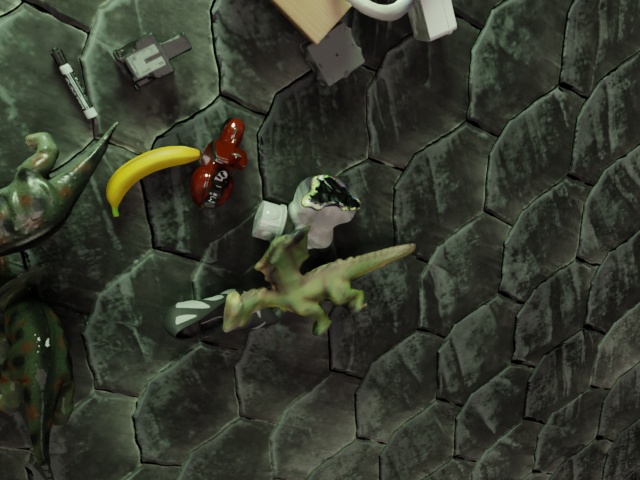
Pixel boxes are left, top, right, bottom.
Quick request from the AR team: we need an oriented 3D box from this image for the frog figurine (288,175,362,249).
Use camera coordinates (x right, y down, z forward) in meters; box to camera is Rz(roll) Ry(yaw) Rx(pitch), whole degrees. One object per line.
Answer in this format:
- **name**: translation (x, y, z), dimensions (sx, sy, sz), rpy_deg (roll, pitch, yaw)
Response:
- **frog figurine**: translation (0.003, -0.053, 1.047), dimensions (0.138, 0.125, 0.156), rpy_deg (-13, 152, -22)

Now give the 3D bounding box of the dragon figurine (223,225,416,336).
- **dragon figurine**: translation (-0.011, 0.063, 1.016), dimensions (0.410, 0.124, 0.238), rpy_deg (-35, 140, 0)

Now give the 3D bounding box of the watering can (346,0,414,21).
- **watering can**: translation (0.067, -0.529, 0.848), dimensions (0.227, 0.103, 0.347), rpy_deg (-32, 92, -22)
